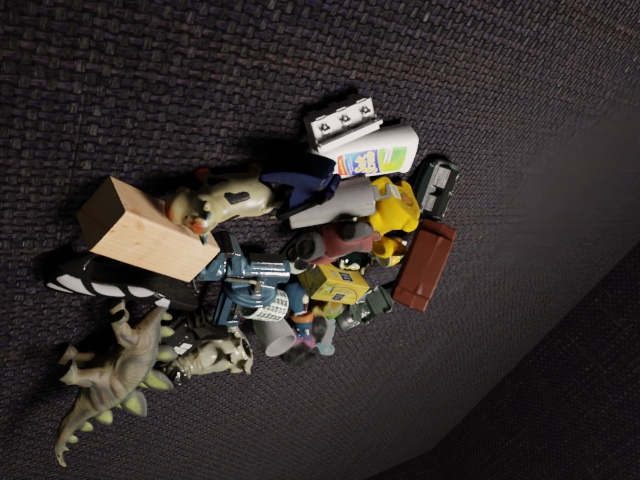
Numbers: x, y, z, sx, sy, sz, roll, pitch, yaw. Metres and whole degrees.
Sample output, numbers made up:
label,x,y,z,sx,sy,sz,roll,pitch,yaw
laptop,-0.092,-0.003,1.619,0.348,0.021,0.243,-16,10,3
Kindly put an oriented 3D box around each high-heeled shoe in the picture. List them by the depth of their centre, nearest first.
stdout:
label,x,y,z,sx,sy,sz,roll,pitch,yaw
high-heeled shoe,-0.343,0.091,0.933,0.145,0.086,0.248,-34,128,18

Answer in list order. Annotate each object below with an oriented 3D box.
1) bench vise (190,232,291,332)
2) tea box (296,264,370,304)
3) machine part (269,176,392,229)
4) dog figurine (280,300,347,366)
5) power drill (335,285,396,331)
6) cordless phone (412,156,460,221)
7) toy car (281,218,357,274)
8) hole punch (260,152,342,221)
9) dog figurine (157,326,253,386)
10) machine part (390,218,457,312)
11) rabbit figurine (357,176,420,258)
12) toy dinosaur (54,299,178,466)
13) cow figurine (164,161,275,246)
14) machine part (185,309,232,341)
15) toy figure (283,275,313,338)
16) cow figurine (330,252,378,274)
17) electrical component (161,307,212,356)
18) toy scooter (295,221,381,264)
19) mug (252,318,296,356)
label,x,y,z,sx,sy,sz,roll,pitch,yaw
bench vise,-0.180,0.102,1.098,0.223,0.129,0.240,-4,131,-33
tea box,0.029,0.091,1.278,0.068,0.098,0.169,-48,146,20
machine part,0.019,-0.072,1.043,0.243,0.079,0.079,-9,142,-4
dog figurine,-0.024,0.208,1.373,0.191,0.109,0.219,-15,137,-22
power drill,0.146,0.168,1.451,0.232,0.086,0.207,-27,177,-1
cordless phone,0.283,-0.115,1.271,0.184,0.089,0.146,-3,113,-68
toy car,-0.002,-0.004,1.174,0.201,0.056,0.073,-45,138,13
hole punch,-0.031,-0.105,0.914,0.116,0.142,0.092,-18,108,20
dog figurine,-0.271,0.289,1.282,0.191,0.121,0.172,-25,144,10
machine part,0.232,0.057,1.228,0.201,0.087,0.201,37,74,-81
rabbit figurine,0.137,-0.036,1.192,0.173,0.162,0.122,-35,163,32
toy dinosaur,-0.407,0.269,1.051,0.471,0.105,0.198,-44,119,10
cow figurine,-0.165,-0.062,0.900,0.195,0.127,0.085,-13,137,-33
machine part,-0.230,0.178,1.081,0.084,0.039,0.138,3,155,9
toy figure,-0.048,0.161,1.282,0.058,0.064,0.154,-19,113,-15
cow figurine,0.082,0.039,1.259,0.167,0.098,0.068,12,118,-47
electrical component,-0.308,0.197,1.155,0.134,0.058,0.114,-39,144,6
toy scooter,0.048,0.002,1.086,0.184,0.075,0.135,-18,169,37
mug,-0.109,0.214,1.301,0.081,0.107,0.109,-48,148,21
